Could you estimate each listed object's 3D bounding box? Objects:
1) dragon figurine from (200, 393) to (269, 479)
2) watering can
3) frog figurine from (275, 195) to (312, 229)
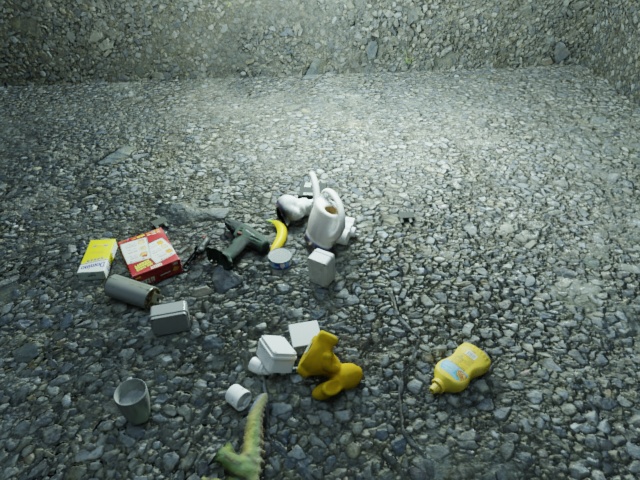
[{"bbox_3d":[-0.146,0.557,1.162,0.244,0.119,0.418,30,47,11],"label":"dragon figurine"},{"bbox_3d":[0.006,-0.095,1.896,0.104,0.220,0.354,6,29,-26],"label":"watering can"},{"bbox_3d":[-0.090,-0.133,2.025,0.160,0.121,0.139,-28,24,-15],"label":"frog figurine"}]
